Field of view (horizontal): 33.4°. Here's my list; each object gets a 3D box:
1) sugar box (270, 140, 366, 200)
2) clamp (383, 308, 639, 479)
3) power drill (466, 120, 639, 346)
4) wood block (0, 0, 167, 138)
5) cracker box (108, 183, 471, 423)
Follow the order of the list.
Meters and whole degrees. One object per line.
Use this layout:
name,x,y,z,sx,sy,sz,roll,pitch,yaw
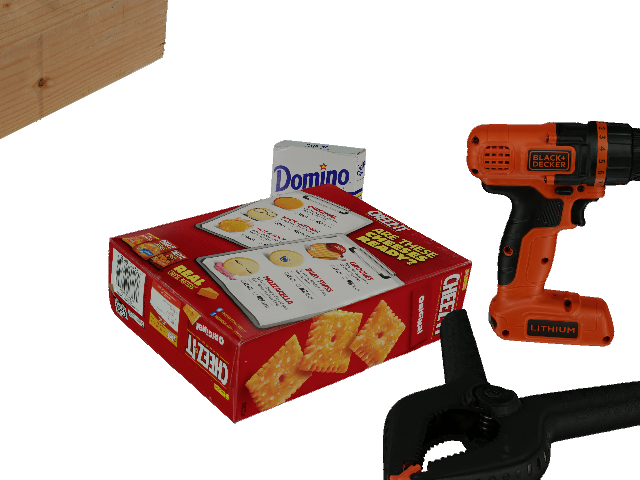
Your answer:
sugar box,-0.007,-0.012,1.119,0.093,0.176,0.048,7,15,14
clamp,0.094,0.100,0.631,0.165,0.036,0.209,20,29,39
power drill,0.213,-0.008,0.888,0.184,0.188,0.057,3,18,11
wood block,-0.233,-0.178,0.922,0.090,0.091,0.205,30,43,21
cracker box,-0.023,0.036,0.783,0.213,0.072,0.164,-16,34,-37
